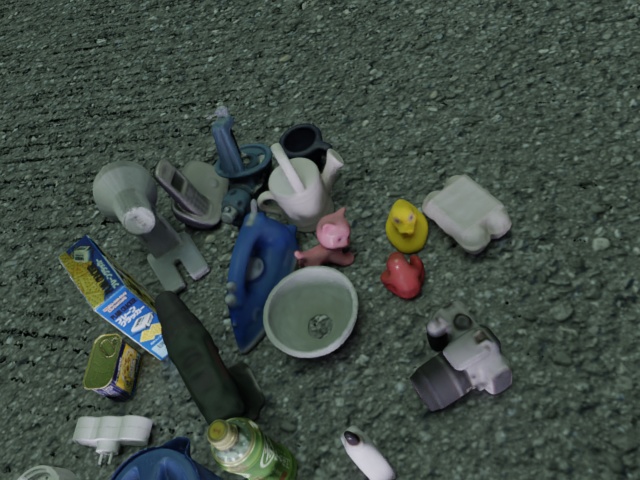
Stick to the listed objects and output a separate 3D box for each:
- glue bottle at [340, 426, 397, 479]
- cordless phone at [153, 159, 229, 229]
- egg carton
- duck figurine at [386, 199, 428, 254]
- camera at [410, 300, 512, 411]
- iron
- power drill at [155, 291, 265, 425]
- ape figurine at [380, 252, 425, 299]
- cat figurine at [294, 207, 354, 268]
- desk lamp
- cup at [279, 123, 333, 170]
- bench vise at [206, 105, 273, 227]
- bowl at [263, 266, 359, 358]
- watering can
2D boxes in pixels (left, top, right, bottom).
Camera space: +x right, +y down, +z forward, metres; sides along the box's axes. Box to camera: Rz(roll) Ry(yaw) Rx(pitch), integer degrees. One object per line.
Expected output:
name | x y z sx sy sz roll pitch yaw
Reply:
glue bottle | 0.058 0.289 0.788 0.037 0.173 0.078 -40 54 -10
cordless phone | -0.266 -0.122 1.169 0.094 0.185 0.147 -5 56 16
egg carton | 0.258 -0.047 1.013 0.107 0.070 0.150 -37 53 -8
duck figurine | 0.152 -0.038 1.033 0.077 0.086 0.104 -14 54 10
camera | 0.196 0.179 0.861 0.137 0.101 0.142 -32 53 -4
iron | -0.124 0.059 1.025 0.118 0.142 0.258 1 58 20
power drill | -0.170 0.205 0.900 0.075 0.209 0.229 -34 53 -5
ape figurine | 0.138 0.052 0.972 0.077 0.092 0.076 -14 54 9
cat figurine | 0.009 0.004 1.033 0.128 0.118 0.067 -33 53 -5
desk lamp | -0.331 -0.031 1.112 0.118 0.214 0.202 -37 53 -8
cup | -0.017 -0.175 1.177 0.117 0.095 0.092 15 63 27
bench vise | -0.154 -0.141 1.122 0.121 0.220 0.207 -16 54 8
bowl | -0.008 0.132 0.979 0.167 0.075 0.167 -9 55 13
watering can | -0.039 -0.112 1.080 0.173 0.194 0.100 -44 55 -13
